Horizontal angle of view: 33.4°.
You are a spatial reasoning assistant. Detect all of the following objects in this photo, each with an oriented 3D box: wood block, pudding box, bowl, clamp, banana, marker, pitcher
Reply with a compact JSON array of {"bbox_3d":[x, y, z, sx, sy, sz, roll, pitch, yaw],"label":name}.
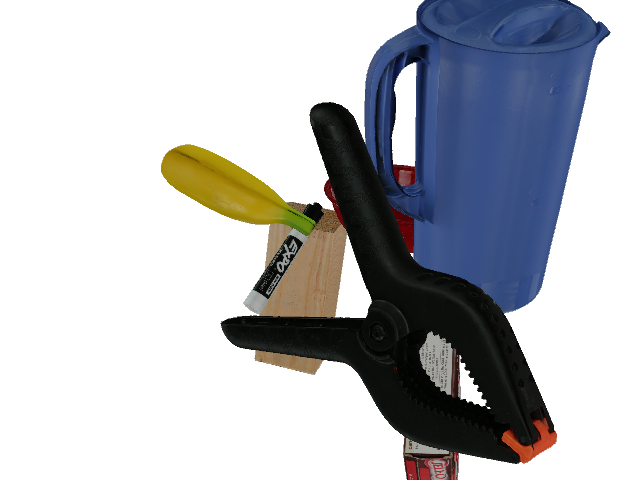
[{"bbox_3d":[-0.026,0.063,1.452,0.090,0.206,0.090,12,21,11],"label":"wood block"},{"bbox_3d":[0.082,0.130,0.774,0.039,0.113,0.090,-1,-41,7],"label":"pudding box"},{"bbox_3d":[0.083,-0.029,1.162,0.162,0.055,0.162,3,25,-2],"label":"bowl"},{"bbox_3d":[0.040,0.035,0.567,0.210,0.165,0.036,33,30,30],"label":"clamp"},{"bbox_3d":[-0.082,-0.042,0.801,0.069,0.037,0.198,42,-8,-36],"label":"banana"},{"bbox_3d":[-0.033,0.015,1.006,0.020,0.121,0.020,30,-16,9],"label":"marker"},{"bbox_3d":[0.123,-0.064,0.827,0.149,0.243,0.144,15,35,20],"label":"pitcher"}]
